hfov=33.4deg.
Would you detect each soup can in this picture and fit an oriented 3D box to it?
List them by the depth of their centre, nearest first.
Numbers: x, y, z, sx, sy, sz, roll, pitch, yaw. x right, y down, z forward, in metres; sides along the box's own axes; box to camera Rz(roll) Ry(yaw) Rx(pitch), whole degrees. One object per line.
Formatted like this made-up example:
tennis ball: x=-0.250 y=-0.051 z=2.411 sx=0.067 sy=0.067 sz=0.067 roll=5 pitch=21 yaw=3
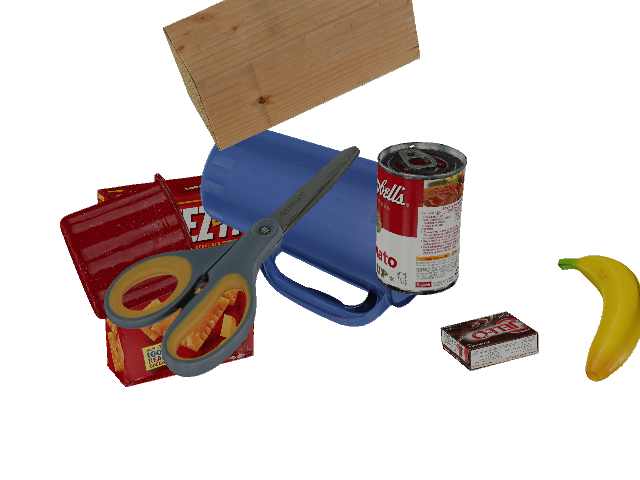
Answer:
soup can: x=0.077 y=-0.018 z=0.831 sx=0.068 sy=0.102 sz=0.068 roll=0 pitch=27 yaw=0

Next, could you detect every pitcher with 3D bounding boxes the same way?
pitcher: x=-0.003 y=-0.025 z=1.086 sx=0.243 sy=0.145 sz=0.149 roll=21 pitch=26 yaw=22

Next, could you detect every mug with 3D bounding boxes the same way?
mug: x=-0.145 y=0.004 z=0.801 sx=0.081 sy=0.093 sz=0.117 roll=-22 pitch=22 yaw=-14

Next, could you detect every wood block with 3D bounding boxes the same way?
wood block: x=-0.024 y=-0.179 z=0.971 sx=0.206 sy=0.090 sz=0.091 roll=-26 pitch=-38 yaw=-7

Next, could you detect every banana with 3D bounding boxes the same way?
banana: x=0.275 y=0.065 z=1.019 sx=0.070 sy=0.037 sz=0.197 roll=-29 pitch=23 yaw=19

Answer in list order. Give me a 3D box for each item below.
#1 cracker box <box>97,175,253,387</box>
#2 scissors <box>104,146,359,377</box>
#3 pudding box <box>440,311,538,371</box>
cracker box: x=-0.158 y=0.042 z=1.198 sx=0.163 sy=0.214 sz=0.072 roll=-10 pitch=23 yaw=-28
scissors: x=-0.053 y=-0.001 z=0.632 sx=0.096 sy=0.016 sz=0.201 roll=12 pitch=46 yaw=17
pudding box: x=0.241 y=0.143 z=1.525 sx=0.113 sy=0.039 sz=0.090 roll=-14 pitch=19 yaw=-16
